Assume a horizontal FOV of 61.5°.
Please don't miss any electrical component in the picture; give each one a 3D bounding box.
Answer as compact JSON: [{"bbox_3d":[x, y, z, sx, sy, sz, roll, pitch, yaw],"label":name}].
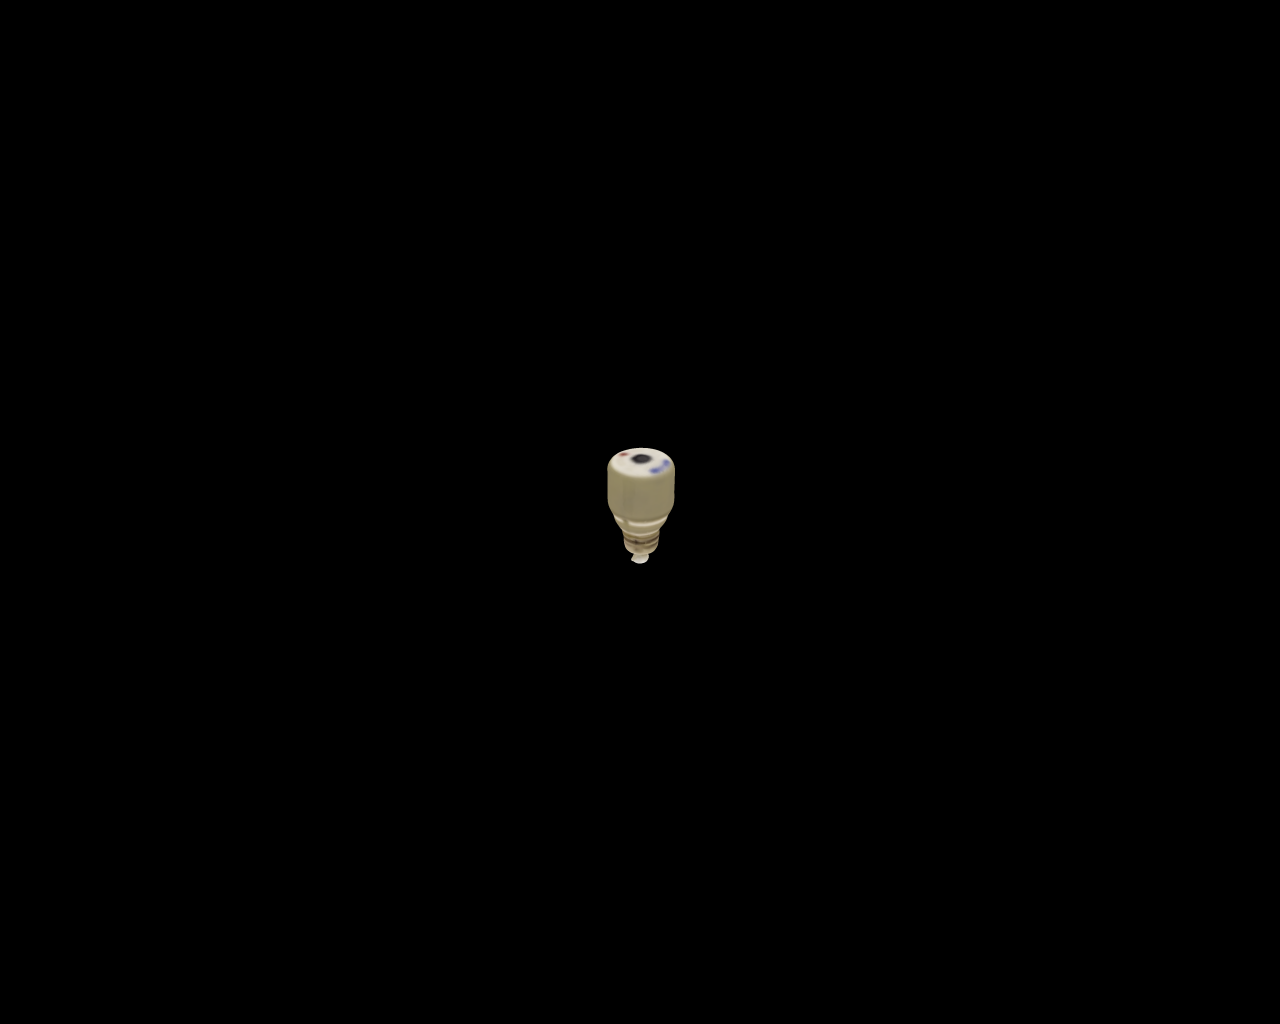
[{"bbox_3d":[0.001,-0.003,0.650,0.040,0.078,0.040,0,31,0],"label":"electrical component"}]
